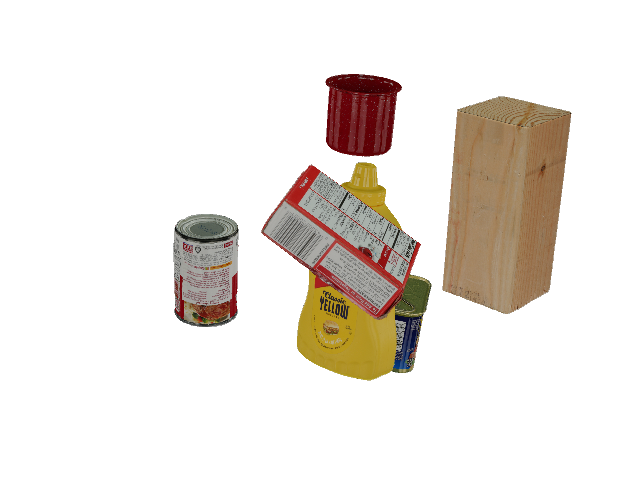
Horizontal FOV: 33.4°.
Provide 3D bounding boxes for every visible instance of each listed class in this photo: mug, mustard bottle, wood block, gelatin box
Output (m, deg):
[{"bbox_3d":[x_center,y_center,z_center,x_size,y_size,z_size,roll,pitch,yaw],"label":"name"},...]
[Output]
[{"bbox_3d":[0.056,-0.156,1.315,0.093,0.081,0.117,17,26,27],"label":"mug"},{"bbox_3d":[0.031,0.024,0.969,0.096,0.192,0.058,19,20,37],"label":"mustard bottle"},{"bbox_3d":[0.199,-0.039,1.146,0.090,0.206,0.090,20,28,37],"label":"wood block"},{"bbox_3d":[0.014,0.000,0.643,0.089,0.030,0.073,37,24,-3],"label":"gelatin box"}]

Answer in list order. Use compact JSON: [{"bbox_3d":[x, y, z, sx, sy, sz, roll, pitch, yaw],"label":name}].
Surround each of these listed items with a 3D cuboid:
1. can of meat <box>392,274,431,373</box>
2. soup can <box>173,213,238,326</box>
[{"bbox_3d":[0.096,0.099,1.286,0.057,0.084,0.102,11,25,7],"label":"can of meat"},{"bbox_3d":[-0.121,0.031,1.130,0.068,0.102,0.068,2,24,-1],"label":"soup can"}]
